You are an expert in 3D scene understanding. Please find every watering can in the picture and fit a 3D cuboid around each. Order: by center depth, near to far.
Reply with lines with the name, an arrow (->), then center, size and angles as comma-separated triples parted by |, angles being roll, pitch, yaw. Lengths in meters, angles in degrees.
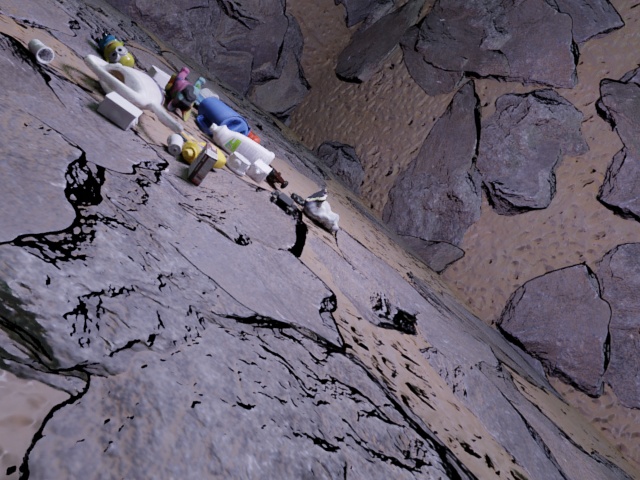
watering can -> -0.515, -0.414, 1.487 | 0.347, 0.103, 0.226 | 37, 11, -3

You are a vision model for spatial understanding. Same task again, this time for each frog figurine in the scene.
frog figurine -> 0.006, -0.100, 1.989 | 0.139, 0.123, 0.157 | -137, -152, -66
